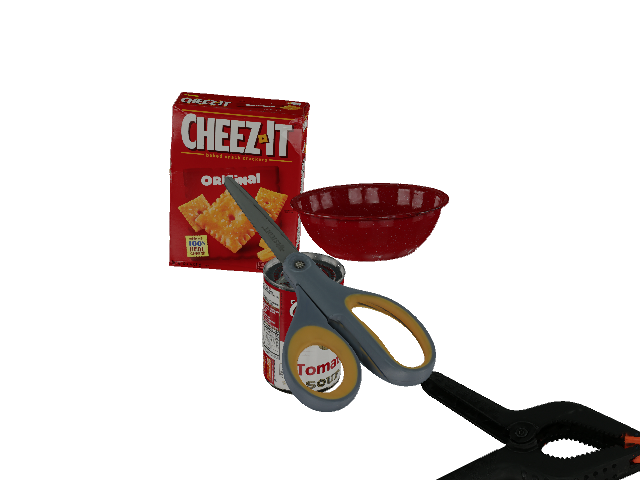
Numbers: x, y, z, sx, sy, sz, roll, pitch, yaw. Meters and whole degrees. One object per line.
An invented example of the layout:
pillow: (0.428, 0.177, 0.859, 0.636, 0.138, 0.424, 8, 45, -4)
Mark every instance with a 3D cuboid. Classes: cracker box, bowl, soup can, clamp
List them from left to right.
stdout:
cracker box: (-0.103, -0.068, 1.335, 0.164, 0.214, 0.072, 5, 22, 2)
soup can: (-0.015, 0.070, 0.896, 0.068, 0.102, 0.068, 1, 25, -1)
bowl: (0.051, -0.017, 1.084, 0.162, 0.055, 0.162, -3, 14, 0)
clamp: (0.164, 0.181, 0.899, 0.210, 0.036, 0.164, 3, 40, 23)

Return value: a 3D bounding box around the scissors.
scissors: (-0.021, 0.032, 0.646, 0.202, 0.016, 0.096, 35, 55, 28)
